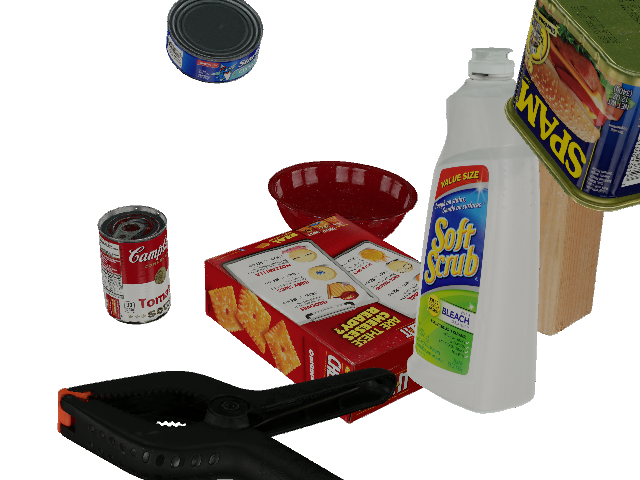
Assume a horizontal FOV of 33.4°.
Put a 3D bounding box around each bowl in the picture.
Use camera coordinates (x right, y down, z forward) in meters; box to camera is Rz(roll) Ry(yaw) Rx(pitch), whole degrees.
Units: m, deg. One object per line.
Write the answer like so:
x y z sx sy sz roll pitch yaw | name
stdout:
0.022 -0.032 1.156 0.162 0.055 0.162 4 26 -2 | bowl

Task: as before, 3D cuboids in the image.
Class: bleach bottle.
0.112 -0.010 0.762 0.068 0.251 0.103 -9 17 -29 | bleach bottle

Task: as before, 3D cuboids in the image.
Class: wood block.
0.243 -0.016 1.145 0.090 0.206 0.090 19 27 38 | wood block

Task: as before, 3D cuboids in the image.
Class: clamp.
-0.048 0.109 0.634 0.210 0.036 0.164 9 22 7 | clamp

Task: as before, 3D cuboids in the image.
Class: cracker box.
0.019 0.064 0.979 0.163 0.072 0.214 -20 36 -35 | cracker box

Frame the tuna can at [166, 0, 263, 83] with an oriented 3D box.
-0.096 -0.183 0.962 0.086 0.086 0.034 0 -34 -12 | tuna can

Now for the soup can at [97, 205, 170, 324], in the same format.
-0.187 0.025 1.079 0.068 0.102 0.068 1 31 -1 | soup can

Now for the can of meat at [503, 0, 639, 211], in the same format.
0.145 -0.081 0.556 0.057 0.084 0.102 -13 47 -17 | can of meat
